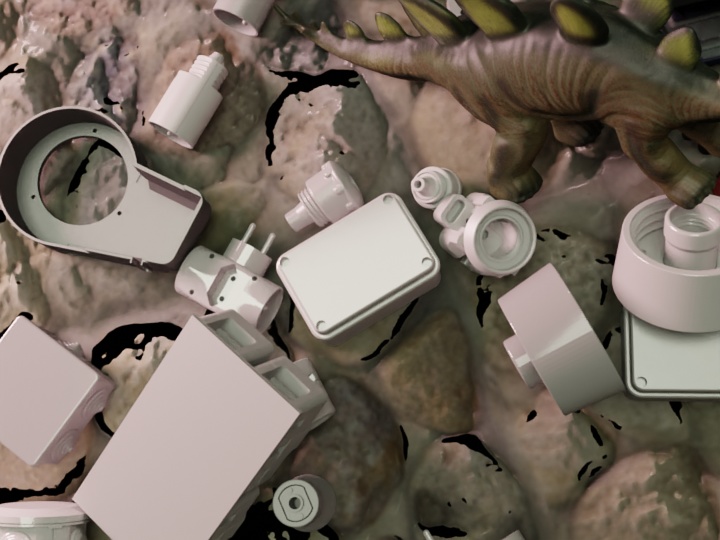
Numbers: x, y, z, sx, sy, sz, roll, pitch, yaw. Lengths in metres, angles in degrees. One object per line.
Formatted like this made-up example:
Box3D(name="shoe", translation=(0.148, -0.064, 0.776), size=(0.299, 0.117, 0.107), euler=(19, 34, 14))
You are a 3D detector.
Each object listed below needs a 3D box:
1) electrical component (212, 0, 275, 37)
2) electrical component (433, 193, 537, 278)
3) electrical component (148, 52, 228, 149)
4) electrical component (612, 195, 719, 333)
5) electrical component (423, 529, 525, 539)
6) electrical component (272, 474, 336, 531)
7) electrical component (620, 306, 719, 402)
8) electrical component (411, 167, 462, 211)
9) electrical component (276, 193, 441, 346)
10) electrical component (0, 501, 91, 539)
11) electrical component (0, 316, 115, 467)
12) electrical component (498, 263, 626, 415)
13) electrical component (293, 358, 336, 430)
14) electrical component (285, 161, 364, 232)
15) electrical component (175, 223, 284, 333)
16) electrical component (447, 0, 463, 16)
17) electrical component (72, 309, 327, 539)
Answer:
Box3D(name="electrical component", translation=(-0.089, -0.247, 0.924), size=(0.043, 0.043, 0.081), euler=(24, 82, 12))
Box3D(name="electrical component", translation=(0.100, -0.026, 0.825), size=(0.078, 0.057, 0.058), euler=(37, 86, -17))
Box3D(name="electrical component", translation=(-0.140, -0.148, 0.909), size=(0.043, 0.043, 0.081), euler=(28, 83, 13))
Box3D(name="electrical component", translation=(0.237, -0.013, 0.771), size=(0.108, 0.060, 0.108), euler=(-4, 38, 4))
Box3D(name="electrical component", translation=(0.059, 0.229, 0.792), size=(0.138, 0.052, 0.073), euler=(-32, 75, 0))
Box3D(name="electrical component", translation=(-0.044, 0.176, 0.813), size=(0.044, 0.065, 0.044), euler=(-1, 78, 6))
Box3D(name="electrical component", translation=(0.253, 0.058, 0.801), size=(0.113, 0.057, 0.078), euler=(0, 78, 8))
Box3D(name="electrical component", translation=(0.057, -0.065, 0.851), size=(0.035, 0.061, 0.035), euler=(0, 89, 25))
Box3D(name="electrical component", translation=(0.000, 0.000, 0.849), size=(0.113, 0.057, 0.078), euler=(-31, 75, 0))
Box3D(name="electrical component", translation=(-0.249, 0.206, 0.828), size=(0.080, 0.080, 0.051), euler=(0, 83, 8))
Box3D(name="electrical component", translation=(-0.259, 0.099, 0.868), size=(0.100, 0.048, 0.099), euler=(34, 84, 14))
Box3D(name="electrical component", translation=(0.142, 0.056, 0.794), size=(0.060, 0.108, 0.108), euler=(-30, 75, 7))
Box3D(name="electrical component", translation=(-0.052, 0.103, 0.836), size=(0.055, 0.055, 0.047), euler=(-32, 79, 0))
Box3D(name="electrical component", translation=(-0.031, -0.055, 0.874), size=(0.062, 0.048, 0.048), euler=(-34, 75, 7))
Box3D(name="electrical component", translation=(-0.097, 0.001, 0.870), size=(0.077, 0.043, 0.079), euler=(27, 83, 13))
Box3D(name="electrical component", translation=(0.095, -0.210, 0.884), size=(0.045, 0.055, 0.045), euler=(-2, 77, 8))
Box3D(name="electrical component", translation=(-0.119, 0.133, 0.805), size=(0.105, 0.060, 0.186), euler=(41, 110, 14))
